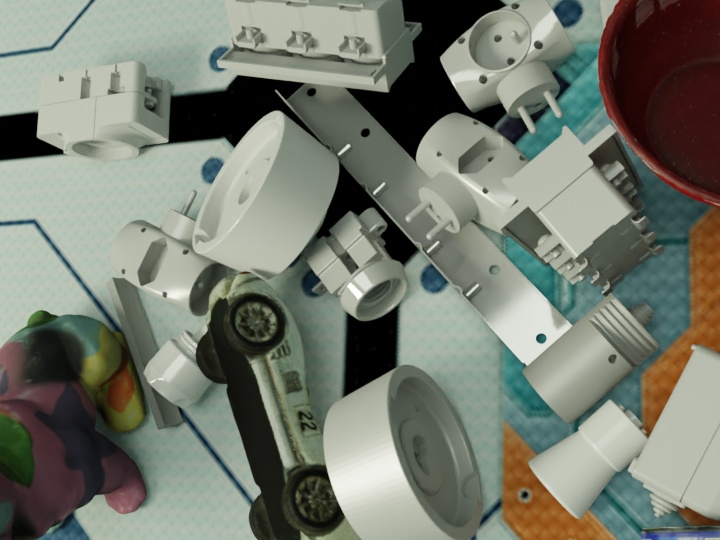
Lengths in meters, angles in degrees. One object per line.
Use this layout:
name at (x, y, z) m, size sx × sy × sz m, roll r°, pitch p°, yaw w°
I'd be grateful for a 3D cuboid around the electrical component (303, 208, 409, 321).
electrical component at (0.000, 0.000, 0.709) m, size 0.066 × 0.048 × 0.055 m, roll -42°, pitch 59°, yaw 10°

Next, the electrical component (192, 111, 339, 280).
electrical component at (-0.057, -0.044, 0.717) m, size 0.108 × 0.060 × 0.108 m, roll -45°, pitch 27°, yaw 30°

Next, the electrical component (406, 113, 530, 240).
electrical component at (0.065, -0.050, 0.685) m, size 0.079 × 0.043 × 0.077 m, roll -41°, pitch 64°, yaw -15°

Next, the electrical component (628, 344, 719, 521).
electrical component at (0.195, 0.098, 0.595) m, size 0.061 × 0.062 × 0.096 m, roll 27°, pitch 90°, yaw 26°

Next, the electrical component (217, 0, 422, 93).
electrical component at (-0.030, -0.166, 0.740) m, size 0.121 × 0.063 × 0.078 m, roll 11°, pitch 43°, yaw 25°

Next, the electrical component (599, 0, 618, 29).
electrical component at (0.197, -0.162, 0.650) m, size 0.096 × 0.062 × 0.061 m, roll -10°, pitch 75°, yaw 21°

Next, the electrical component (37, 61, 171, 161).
electrical component at (-0.194, -0.117, 0.814) m, size 0.089 × 0.050 × 0.055 m, roll -5°, pitch 77°, yaw 22°

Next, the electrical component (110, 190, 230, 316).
electrical component at (-0.128, -0.018, 0.768) m, size 0.077 × 0.043 × 0.079 m, roll 26°, pitch 90°, yaw 26°

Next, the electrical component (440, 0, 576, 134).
electrical component at (0.103, -0.125, 0.692) m, size 0.077 × 0.044 × 0.079 m, roll -31°, pitch 69°, yaw 14°

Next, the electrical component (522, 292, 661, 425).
electrical component at (0.141, 0.049, 0.639) m, size 0.081 × 0.043 × 0.043 m, roll -43°, pitch 66°, yaw 9°

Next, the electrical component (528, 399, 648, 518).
electrical component at (0.137, 0.108, 0.630) m, size 0.065 × 0.044 × 0.044 m, roll -43°, pitch 66°, yaw 4°

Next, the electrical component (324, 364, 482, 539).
electrical component at (0.021, 0.117, 0.643) m, size 0.060 × 0.108 × 0.108 m, roll -25°, pitch 70°, yaw 23°

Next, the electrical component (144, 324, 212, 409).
electrical component at (-0.116, 0.062, 0.747) m, size 0.043 × 0.043 × 0.062 m, roll 39°, pitch 87°, yaw 25°

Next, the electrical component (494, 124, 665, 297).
electrical component at (0.132, -0.029, 0.616) m, size 0.079 × 0.121 × 0.063 m, roll -41°, pitch 69°, yaw 10°
